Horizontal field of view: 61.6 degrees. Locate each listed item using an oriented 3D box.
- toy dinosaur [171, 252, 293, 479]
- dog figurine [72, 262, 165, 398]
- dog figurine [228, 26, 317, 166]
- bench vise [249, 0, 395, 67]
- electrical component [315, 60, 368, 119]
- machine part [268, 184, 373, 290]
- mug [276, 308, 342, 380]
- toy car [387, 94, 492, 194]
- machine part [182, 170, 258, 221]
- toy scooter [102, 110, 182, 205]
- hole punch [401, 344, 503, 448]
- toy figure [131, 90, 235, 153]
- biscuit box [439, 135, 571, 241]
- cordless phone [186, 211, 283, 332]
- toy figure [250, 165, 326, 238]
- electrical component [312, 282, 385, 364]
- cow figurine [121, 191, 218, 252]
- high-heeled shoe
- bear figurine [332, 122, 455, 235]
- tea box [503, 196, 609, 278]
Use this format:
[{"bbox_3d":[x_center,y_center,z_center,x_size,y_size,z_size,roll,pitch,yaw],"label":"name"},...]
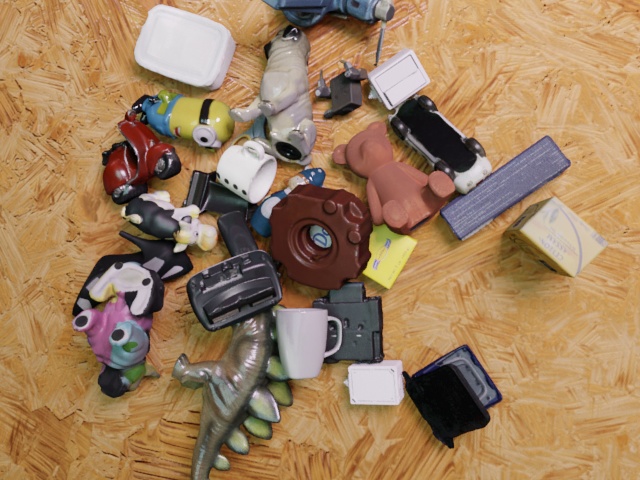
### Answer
[{"bbox_3d":[-0.142,0.239,0.898,0.199,0.105,0.471,21,84,9],"label":"toy dinosaur"},{"bbox_3d":[-0.330,0.166,0.937,0.109,0.219,0.191,14,54,9],"label":"dog figurine"},{"bbox_3d":[-0.042,-0.244,0.914,0.121,0.172,0.190,8,60,34],"label":"dog figurine"},{"bbox_3d":[-0.006,-0.381,0.841,0.224,0.240,0.128,45,134,21],"label":"bench vise"},{"bbox_3d":[0.034,-0.251,0.892,0.102,0.045,0.078,-6,80,52],"label":"electrical component"},{"bbox_3d":[-0.002,-0.003,0.856,0.180,0.056,0.179,12,118,22],"label":"machine part"},{"bbox_3d":[-0.019,0.162,0.848,0.109,0.081,0.107,4,85,-27],"label":"mug"},{"bbox_3d":[0.187,-0.157,0.855,0.073,0.056,0.202,-40,61,4],"label":"toy car"},{"bbox_3d":[-0.176,-0.076,0.961,0.139,0.039,0.084,20,89,13],"label":"machine part"},{"bbox_3d":[-0.332,-0.149,0.953,0.184,0.075,0.135,-23,96,33],"label":"toy scooter"},{"bbox_3d":[0.214,0.241,0.857,0.116,0.092,0.142,-39,84,39],"label":"hole punch"},{"bbox_3d":[-0.240,-0.219,0.954,0.180,0.082,0.089,20,95,14],"label":"toy figure"},{"bbox_3d":[0.289,-0.079,0.847,0.203,0.059,0.063,-35,82,10],"label":"biscuit box"},{"bbox_3d":[-0.155,0.041,0.873,0.147,0.088,0.184,-23,66,-12],"label":"cordless phone"},{"bbox_3d":[-0.052,-0.069,0.924,0.154,0.058,0.064,-44,100,7],"label":"toy figure"},{"bbox_3d":[0.048,0.137,0.900,0.115,0.058,0.134,-5,89,11],"label":"electrical component"},{"bbox_3d":[-0.261,-0.029,0.931,0.168,0.098,0.068,25,110,26],"label":"cow figurine"},{"bbox_3d":[-0.349,0.082,0.996,0.145,0.086,0.248,32,116,-19],"label":"high-heeled shoe"},{"bbox_3d":[0.107,-0.108,0.846,0.120,0.132,0.196,-30,77,-3],"label":"bear figurine"},{"bbox_3d":[0.335,-0.003,0.780,0.098,0.169,0.068,45,97,10],"label":"tea box"}]
